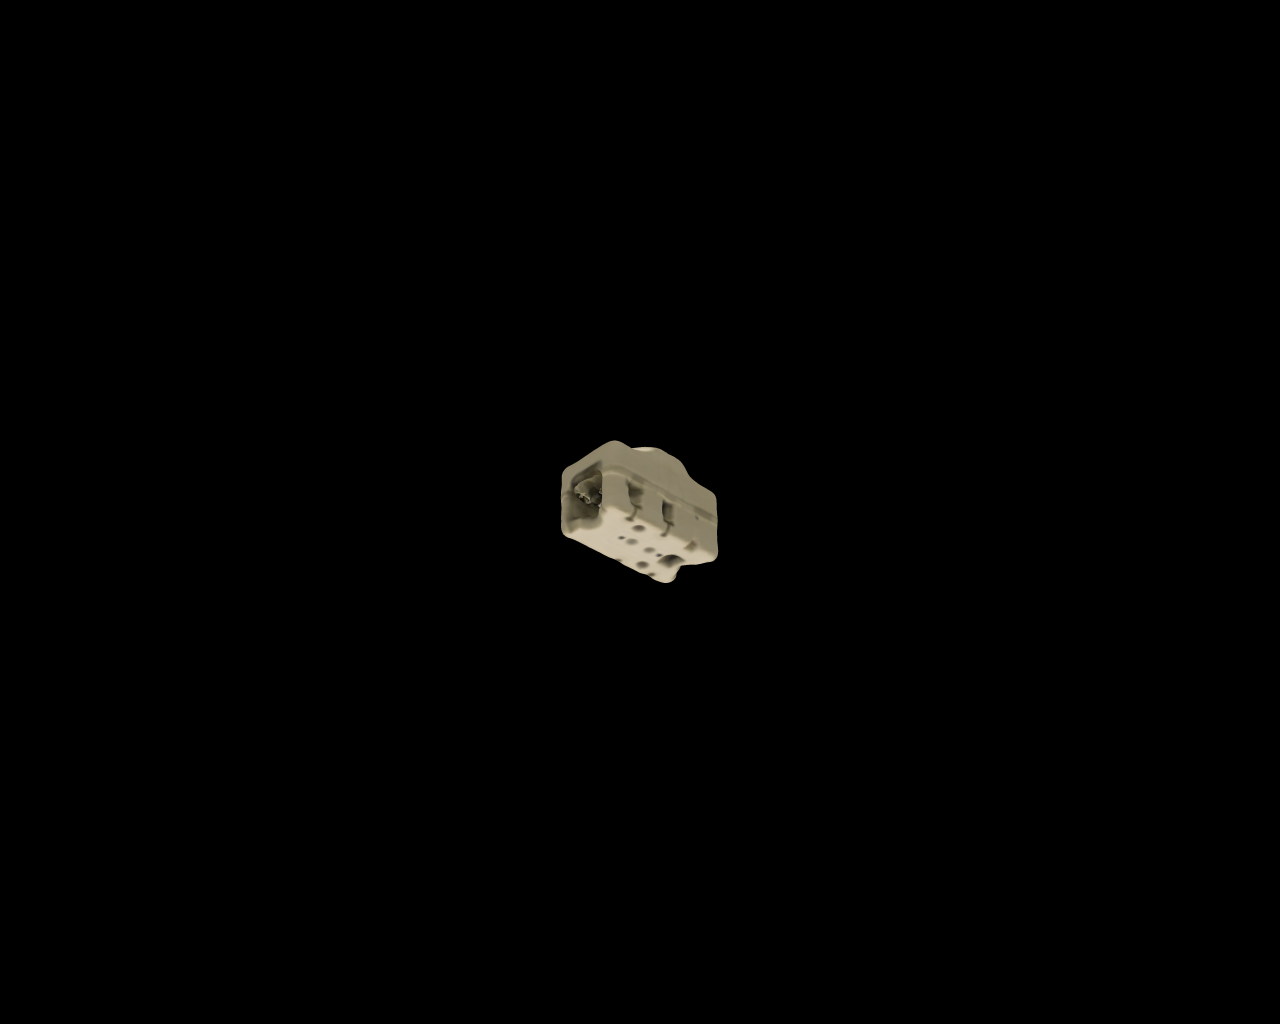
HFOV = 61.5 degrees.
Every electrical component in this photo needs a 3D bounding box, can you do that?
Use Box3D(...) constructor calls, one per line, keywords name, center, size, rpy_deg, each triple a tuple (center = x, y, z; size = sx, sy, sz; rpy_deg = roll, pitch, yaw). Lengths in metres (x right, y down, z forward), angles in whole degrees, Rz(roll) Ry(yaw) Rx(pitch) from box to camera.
Box3D(name="electrical component", center=(0.001, -0.003, 0.650), size=(0.089, 0.056, 0.050), rpy_deg=(27, -41, -36))
